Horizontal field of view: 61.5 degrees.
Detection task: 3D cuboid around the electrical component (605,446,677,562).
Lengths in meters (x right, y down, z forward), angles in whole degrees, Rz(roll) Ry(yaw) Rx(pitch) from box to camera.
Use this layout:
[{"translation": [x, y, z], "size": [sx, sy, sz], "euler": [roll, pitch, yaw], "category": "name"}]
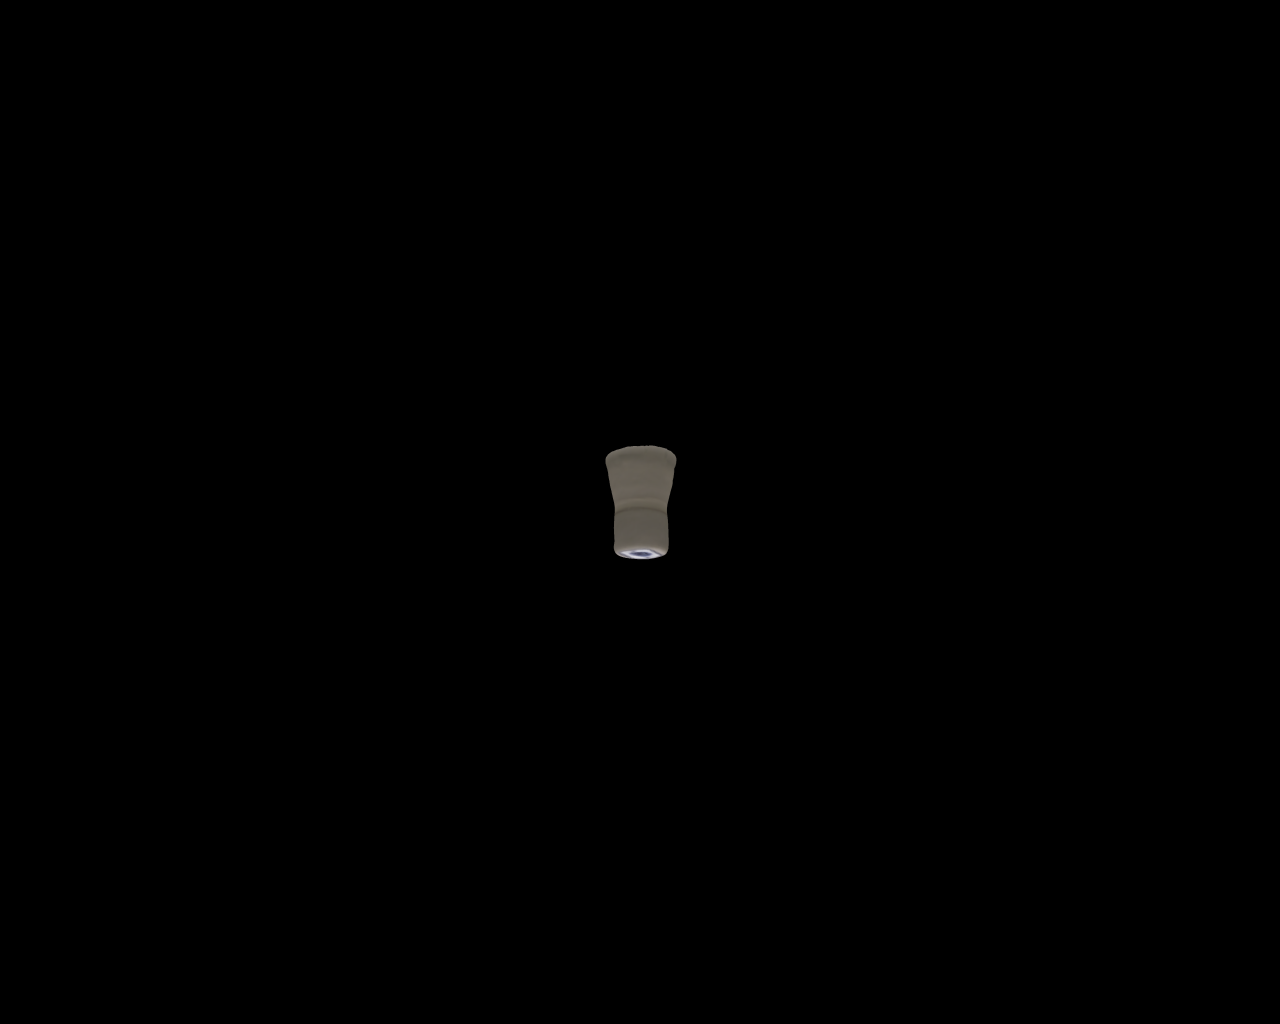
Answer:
[{"translation": [0.001, -0.003, 0.650], "size": [0.044, 0.065, 0.044], "euler": [0, -16, 0], "category": "electrical component"}]
